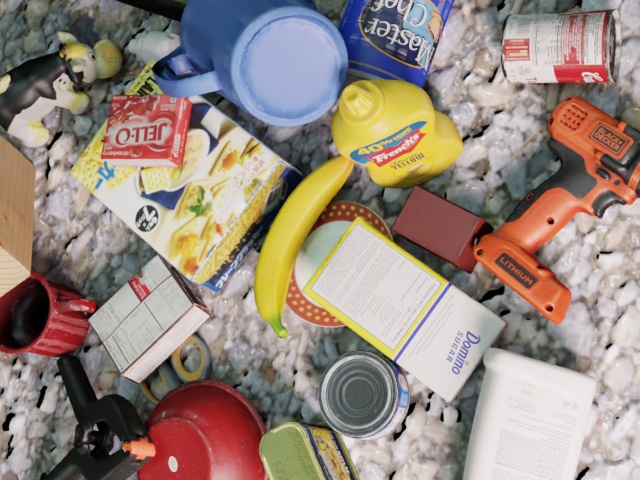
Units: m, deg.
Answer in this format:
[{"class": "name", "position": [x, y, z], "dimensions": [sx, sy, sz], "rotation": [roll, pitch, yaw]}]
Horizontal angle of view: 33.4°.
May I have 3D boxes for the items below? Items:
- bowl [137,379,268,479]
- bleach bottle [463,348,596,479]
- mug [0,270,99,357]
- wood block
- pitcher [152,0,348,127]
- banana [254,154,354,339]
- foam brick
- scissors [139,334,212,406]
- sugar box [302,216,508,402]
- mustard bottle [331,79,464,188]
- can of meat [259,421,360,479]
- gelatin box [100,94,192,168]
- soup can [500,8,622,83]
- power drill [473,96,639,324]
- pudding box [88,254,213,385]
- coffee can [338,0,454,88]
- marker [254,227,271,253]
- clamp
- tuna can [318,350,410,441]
[{"class": "bowl", "position": [-0.129, 0.221, 1.062], "dimensions": [0.162, 0.055, 0.162], "rotation": [-2, 85, 29]}, {"class": "bleach bottle", "position": [0.162, 0.228, 0.935], "dimensions": [0.102, 0.068, 0.251], "rotation": [16, 85, 3]}, {"class": "mug", "position": [-0.297, 0.082, 1.171], "dimensions": [0.117, 0.081, 0.093], "rotation": [-15, 72, 20]}, {"class": "wood block", "position": [-0.378, -0.027, 1.181], "dimensions": [0.091, 0.090, 0.206], "rotation": [-34, 36, 12]}, {"class": "pitcher", "position": [-0.065, -0.181, 1.036], "dimensions": [0.149, 0.144, 0.243], "rotation": [-64, 21, 10]}, {"class": "banana", "position": [-0.024, 0.001, 1.069], "dimensions": [0.070, 0.037, 0.198], "rotation": [14, 79, 32]}, {"class": "foam brick", "position": [0.118, -0.011, 1.027], "dimensions": [0.078, 0.053, 0.051], "rotation": [29, 90, 26]}, {"class": "scissors", "position": [-0.115, 0.175, 1.104], "dimensions": [0.202, 0.016, 0.096], "rotation": [39, 95, 26]}, {"class": "sugar box", "position": [0.080, 0.064, 1.013], "dimensions": [0.176, 0.048, 0.093], "rotation": [37, 94, 12]}, {"class": "mustard bottle", "position": [0.064, -0.104, 0.996], "dimensions": [0.096, 0.191, 0.058], "rotation": [-22, 69, 17]}, {"class": "can of meat", "position": [-0.007, 0.222, 1.007], "dimensions": [0.057, 0.083, 0.102], "rotation": [-31, 67, 14]}, {"class": "gelatin box", "position": [-0.182, -0.115, 1.123], "dimensions": [0.089, 0.030, 0.073], "rotation": [3, 77, 24]}, {"class": "soup can", "position": [0.229, -0.183, 1.012], "dimensions": [0.102, 0.068, 0.068], "rotation": [3, 78, 25]}, {"class": "power drill", "position": [0.246, -0.017, 0.971], "dimensions": [0.185, 0.057, 0.187], "rotation": [40, 92, 30]}, {"class": "pudding box", "position": [-0.182, 0.083, 1.134], "dimensions": [0.113, 0.039, 0.090], "rotation": [-44, 55, 6]}, {"class": "coffee can", "position": [0.071, -0.211, 1.069], "dimensions": [0.103, 0.102, 0.140], "rotation": [18, 85, 26]}, {"class": "marker", "position": [-0.023, -0.030, 1.109], "dimensions": [0.121, 0.020, 0.020], "rotation": [-43, 65, 6]}, {"class": "clamp", "position": [-0.235, 0.195, 1.105], "dimensions": [0.210, 0.036, 0.164], "rotation": [-13, 68, 48]}, {"class": "tuna can", "position": [0.042, 0.150, 1.031], "dimensions": [0.086, 0.033, 0.086], "rotation": [-6, 75, 23]}]
